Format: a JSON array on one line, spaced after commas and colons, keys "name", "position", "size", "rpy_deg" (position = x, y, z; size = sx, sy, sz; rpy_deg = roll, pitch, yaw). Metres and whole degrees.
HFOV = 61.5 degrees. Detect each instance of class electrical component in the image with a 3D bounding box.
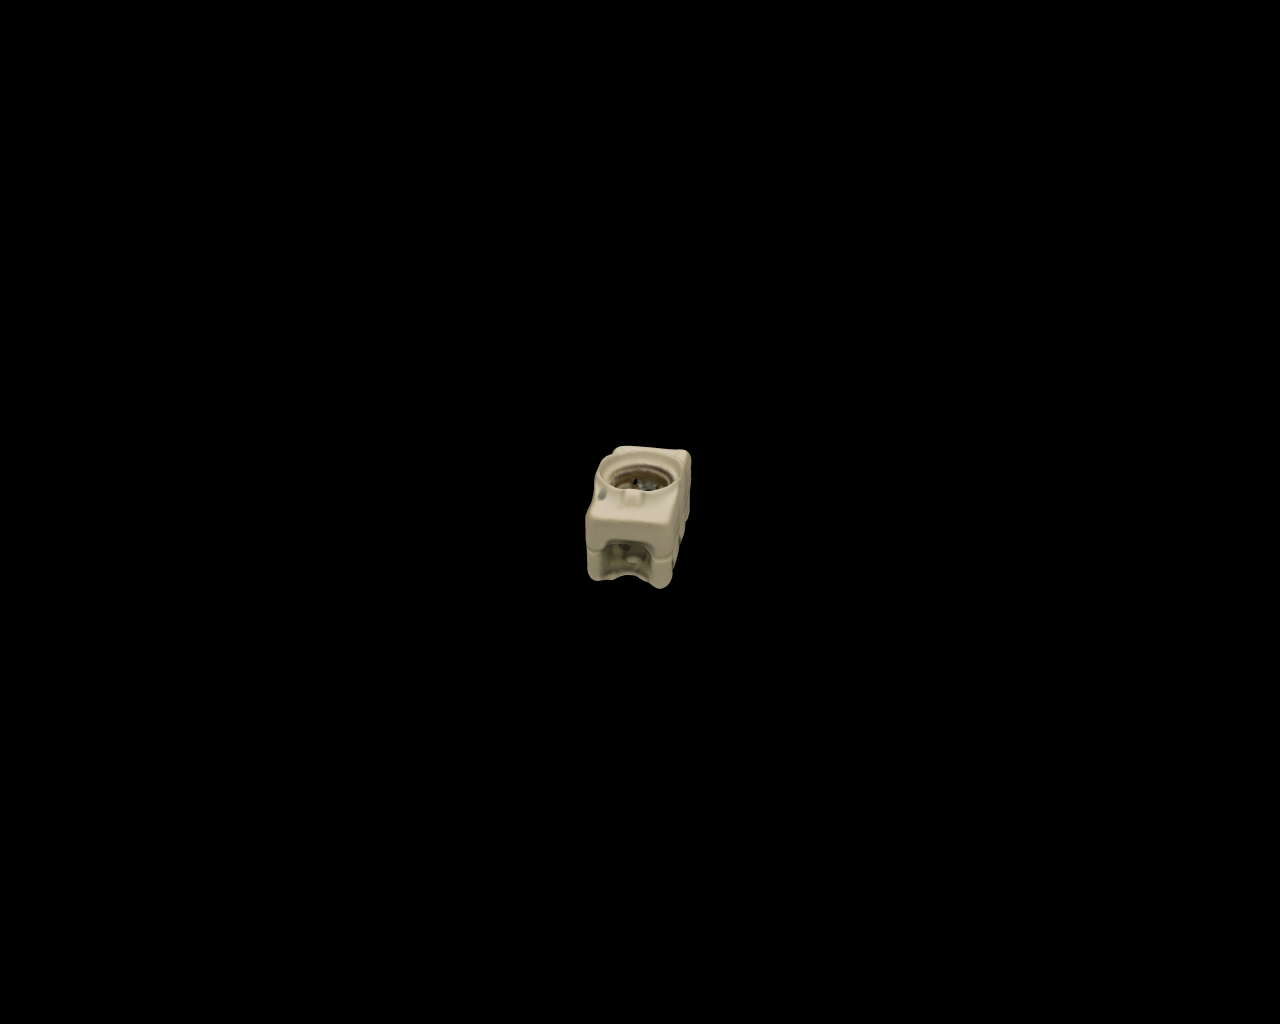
[{"name": "electrical component", "position": [0.001, -0.003, 0.650], "size": [0.050, 0.055, 0.090], "rpy_deg": [6, 33, 9]}]
